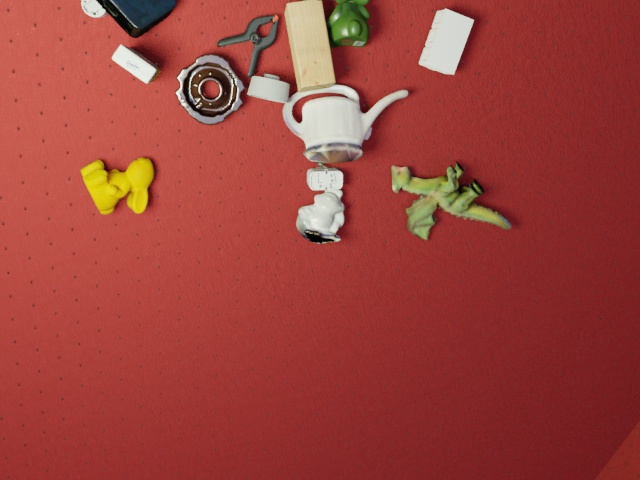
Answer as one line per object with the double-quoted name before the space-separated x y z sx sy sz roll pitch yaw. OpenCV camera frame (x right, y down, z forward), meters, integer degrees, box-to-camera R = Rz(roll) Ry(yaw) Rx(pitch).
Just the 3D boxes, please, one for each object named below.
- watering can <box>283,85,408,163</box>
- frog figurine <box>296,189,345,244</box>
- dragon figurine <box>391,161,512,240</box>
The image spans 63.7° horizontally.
"watering can" 0.076 -0.315 1.381 0.348 0.103 0.227 -3 77 -4
"frog figurine" 0.005 -0.075 1.482 0.137 0.121 0.162 9 70 -6
"dragon figurine" 0.373 -0.096 1.555 0.240 0.125 0.406 -40 110 21
